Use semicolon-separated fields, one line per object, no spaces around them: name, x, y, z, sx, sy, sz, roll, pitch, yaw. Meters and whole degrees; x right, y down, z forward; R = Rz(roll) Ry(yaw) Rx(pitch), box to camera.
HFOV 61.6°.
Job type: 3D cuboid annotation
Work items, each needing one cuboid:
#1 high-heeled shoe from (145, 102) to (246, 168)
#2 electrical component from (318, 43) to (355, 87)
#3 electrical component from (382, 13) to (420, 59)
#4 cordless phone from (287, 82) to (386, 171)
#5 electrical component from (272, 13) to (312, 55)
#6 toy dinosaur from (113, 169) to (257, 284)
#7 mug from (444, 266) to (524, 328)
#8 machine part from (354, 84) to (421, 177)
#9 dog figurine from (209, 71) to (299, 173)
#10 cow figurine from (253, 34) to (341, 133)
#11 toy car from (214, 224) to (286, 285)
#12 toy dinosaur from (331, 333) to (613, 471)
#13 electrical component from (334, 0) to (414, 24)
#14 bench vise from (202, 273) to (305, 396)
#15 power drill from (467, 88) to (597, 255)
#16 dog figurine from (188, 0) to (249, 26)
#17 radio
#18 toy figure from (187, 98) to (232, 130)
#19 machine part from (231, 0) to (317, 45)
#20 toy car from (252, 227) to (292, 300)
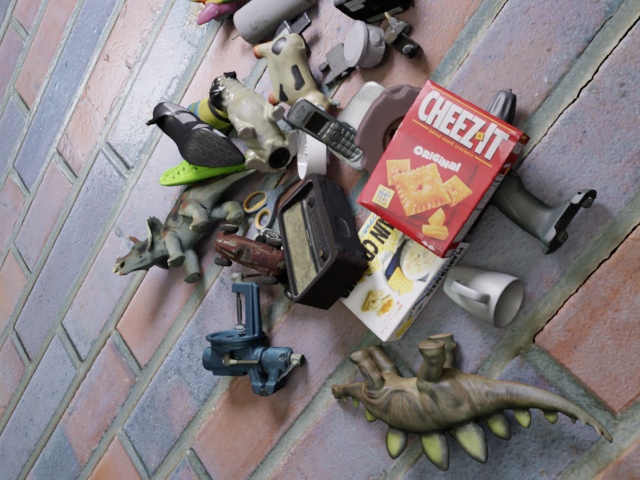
high-heeled shoe;-0.250;-0.222;1.131;0.249;0.145;0.086;25;116;5
electrical component;0.040;-0.344;1.043;0.094;0.021;0.063;-30;71;28
electrical component;0.141;-0.355;0.933;0.078;0.102;0.045;37;116;7
cordless phone;0.045;-0.218;0.928;0.146;0.184;0.089;-52;33;21
electrical component;-0.055;-0.407;1.096;0.119;0.047;0.075;-39;67;26
toy dinosaur;-0.288;-0.049;1.198;0.405;0.131;0.192;-46;54;13
mug;0.241;0.080;0.833;0.107;0.109;0.080;24;106;47
machine part;0.145;-0.164;0.887;0.179;0.056;0.179;1;109;4
dog figurine;-0.138;-0.233;1.081;0.191;0.121;0.172;49;157;40
cow figurine;-0.040;-0.298;1.040;0.127;0.085;0.194;-4;110;39
toy car;-0.146;0.025;1.066;0.202;0.053;0.089;17;101;36
toy dinosaur;0.194;0.252;0.856;0.472;0.105;0.198;-17;85;42
electrical component;0.089;-0.441;0.948;0.115;0.134;0.058;-9;82;32
bench vise;-0.139;0.185;1.078;0.224;0.129;0.240;-4;89;31
power drill;0.301;-0.091;0.814;0.207;0.086;0.232;36;108;27
dog figurine;-0.196;-0.553;1.132;0.219;0.191;0.108;-29;77;14
radio;-0.002;-0.003;0.964;0.131;0.073;0.230;-47;41;32
toy figure;-0.240;-0.278;1.191;0.180;0.089;0.082;-7;89;31
machine part;-0.094;-0.478;1.110;0.243;0.079;0.079;-20;76;31
toy car;-0.070;0.051;1.074;0.202;0.056;0.073;41;112;31
